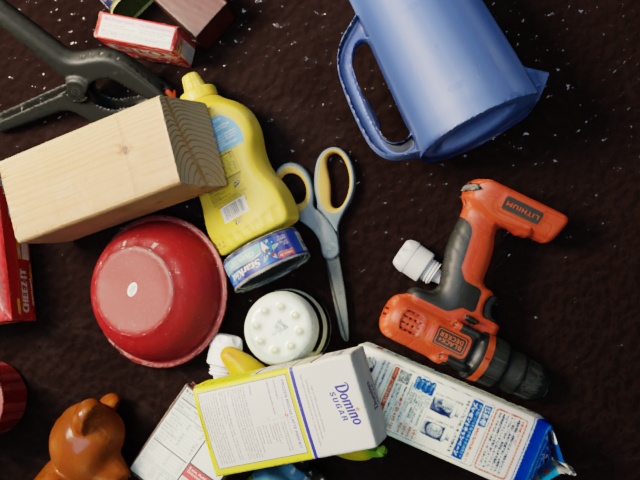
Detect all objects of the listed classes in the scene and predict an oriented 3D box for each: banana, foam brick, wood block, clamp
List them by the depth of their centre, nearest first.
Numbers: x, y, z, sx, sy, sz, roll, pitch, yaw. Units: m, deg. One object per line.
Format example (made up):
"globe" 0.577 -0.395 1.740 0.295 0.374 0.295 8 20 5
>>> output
"banana" -0.016 0.171 1.082 0.198 0.070 0.037 29 54 16
"wood block" -0.212 -0.067 1.083 0.206 0.090 0.091 -17 84 25
"clamp" -0.260 -0.160 1.133 0.210 0.036 0.165 16 133 -7
"foam brick" -0.136 -0.251 1.135 0.078 0.053 0.051 43 93 9

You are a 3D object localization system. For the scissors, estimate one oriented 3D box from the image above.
"scissors" -0.007 0.001 1.116 0.096 0.016 0.202 5 86 10

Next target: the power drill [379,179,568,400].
"power drill" 0.173 0.048 1.055 0.184 0.057 0.187 26 85 -10

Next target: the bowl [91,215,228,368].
"bowl" -0.179 0.053 1.100 0.162 0.055 0.162 -1 87 21

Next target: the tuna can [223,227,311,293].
"tuna can" -0.054 0.020 1.086 0.086 0.086 0.034 -27 81 5

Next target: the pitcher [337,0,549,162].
"pitcher" 0.099 -0.204 1.062 0.145 0.148 0.243 -38 74 45

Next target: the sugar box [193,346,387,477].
"sugar box" -0.030 0.166 1.027 0.176 0.048 0.093 -15 92 21

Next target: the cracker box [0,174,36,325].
"cracker box" -0.423 0.020 1.146 0.214 0.072 0.164 -8 84 8

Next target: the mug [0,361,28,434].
"mug" -0.367 0.177 1.121 0.093 0.081 0.117 38 91 9

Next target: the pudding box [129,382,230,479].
"pudding box" -0.131 0.218 1.107 0.090 0.039 0.113 35 89 9

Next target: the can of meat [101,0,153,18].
"can of meat" -0.208 -0.299 1.148 0.102 0.057 0.084 -43 79 3

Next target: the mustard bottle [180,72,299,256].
"mustard bottle" -0.099 -0.087 1.112 0.096 0.058 0.191 -28 81 28

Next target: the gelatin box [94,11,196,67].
"gelatin box" -0.184 -0.210 1.128 0.089 0.073 0.030 12 88 10
